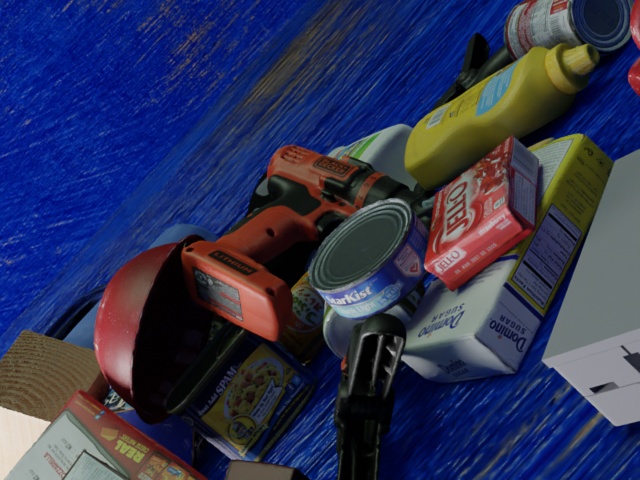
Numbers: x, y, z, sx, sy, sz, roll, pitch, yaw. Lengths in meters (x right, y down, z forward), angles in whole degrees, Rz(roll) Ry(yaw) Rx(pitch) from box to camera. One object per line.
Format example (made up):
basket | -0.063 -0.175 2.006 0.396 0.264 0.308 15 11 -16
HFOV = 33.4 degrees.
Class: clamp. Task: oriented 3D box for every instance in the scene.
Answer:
clamp | 0.152 -0.154 1.063 0.171 0.039 0.120 -50 15 -10
clamp | 0.029 0.098 0.670 0.210 0.036 0.165 -82 0 -73

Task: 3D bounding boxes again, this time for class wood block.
wood block | -0.255 0.196 1.008 0.090 0.090 0.206 -65 -13 -48

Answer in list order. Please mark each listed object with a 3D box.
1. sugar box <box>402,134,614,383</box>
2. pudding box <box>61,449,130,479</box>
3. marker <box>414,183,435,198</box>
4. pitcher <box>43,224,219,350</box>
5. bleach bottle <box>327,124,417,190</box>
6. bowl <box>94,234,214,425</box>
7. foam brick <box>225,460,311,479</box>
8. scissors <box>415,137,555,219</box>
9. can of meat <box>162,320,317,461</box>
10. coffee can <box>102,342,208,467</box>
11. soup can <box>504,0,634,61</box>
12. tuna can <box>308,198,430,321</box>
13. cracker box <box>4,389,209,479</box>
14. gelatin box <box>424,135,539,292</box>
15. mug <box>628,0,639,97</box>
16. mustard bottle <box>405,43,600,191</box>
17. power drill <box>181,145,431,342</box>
sugar box | 0.126 0.013 0.715 0.093 0.048 0.176 -21 34 59
pudding box | -0.145 0.209 0.729 0.114 0.039 0.090 25 70 32
marker | 0.081 -0.014 0.946 0.020 0.020 0.121 -35 20 39
pitcher | -0.204 0.091 1.233 0.145 0.149 0.242 -38 14 48
bleach bottle | 0.033 -0.058 1.109 0.102 0.068 0.251 -53 14 -12
bowl | -0.142 0.069 0.890 0.162 0.055 0.162 12 -90 -76
foam brick | -0.033 0.182 0.656 0.051 0.053 0.078 -4 54 32
scissors | 0.093 -0.029 0.833 0.201 0.016 0.096 -26 2 -5
can of meat | -0.063 0.124 0.873 0.102 0.084 0.057 -50 15 -10
coffee can | -0.150 0.165 0.969 0.103 0.102 0.140 -35 19 38
soup can | 0.214 -0.185 0.919 0.068 0.068 0.102 -51 16 -14
tuna can | 0.036 0.013 0.726 0.086 0.033 0.086 -33 26 18
cracker box | -0.183 0.242 0.794 0.164 0.072 0.213 25 69 34
gelatin box | 0.106 -0.019 0.697 0.073 0.030 0.089 -39 19 33
mug | 0.227 -0.109 0.617 0.081 0.117 0.093 -51 21 7
mustard bottle | 0.158 -0.114 0.910 0.192 0.058 0.096 -31 17 47
power drill | -0.006 0.001 0.873 0.185 0.057 0.187 22 45 31
